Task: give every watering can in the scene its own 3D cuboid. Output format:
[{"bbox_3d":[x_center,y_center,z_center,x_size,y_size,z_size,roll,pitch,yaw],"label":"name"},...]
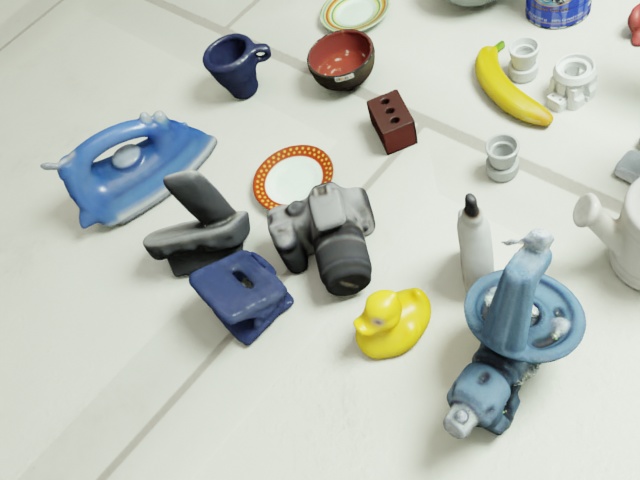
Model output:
[{"bbox_3d":[0.367,-0.025,0.607,0.173,0.194,0.100,-20,55,4],"label":"watering can"}]

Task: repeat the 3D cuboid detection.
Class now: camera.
[{"bbox_3d":[0.007,0.003,0.758,0.143,0.101,0.136,-17,56,6],"label":"camera"}]

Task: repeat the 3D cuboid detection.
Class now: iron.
[{"bbox_3d":[-0.301,-0.136,0.915,0.258,0.142,0.118,-34,55,-5],"label":"iron"}]

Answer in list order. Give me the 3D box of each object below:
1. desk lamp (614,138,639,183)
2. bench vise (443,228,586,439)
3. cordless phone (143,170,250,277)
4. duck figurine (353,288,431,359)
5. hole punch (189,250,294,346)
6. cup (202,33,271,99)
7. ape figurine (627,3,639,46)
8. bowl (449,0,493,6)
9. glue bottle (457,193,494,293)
[{"bbox_3d":[0.454,-0.118,0.627,0.202,0.214,0.118,36,75,32],"label":"desk lamp"},{"bbox_3d":[0.196,0.098,0.567,0.121,0.220,0.207,9,62,22],"label":"bench vise"},{"bbox_3d":[-0.188,-0.034,0.789,0.147,0.185,0.094,-14,56,9],"label":"cordless phone"},{"bbox_3d":[0.084,0.088,0.690,0.104,0.086,0.077,-35,55,-6],"label":"duck figurine"},{"bbox_3d":[-0.104,0.064,0.759,0.101,0.091,0.108,-43,57,-12],"label":"hole punch"},{"bbox_3d":[-0.131,-0.295,0.990,0.117,0.095,0.091,-7,57,13],"label":"cup"},{"bbox_3d":[0.493,-0.336,0.825,0.077,0.092,0.076,32,73,31],"label":"ape figurine"},{"bbox_3d":[0.267,-0.455,0.980,0.167,0.075,0.167,-8,57,12],"label":"bowl"},{"bbox_3d":[0.178,-0.002,0.664,0.037,0.173,0.078,-11,56,11],"label":"glue bottle"}]
